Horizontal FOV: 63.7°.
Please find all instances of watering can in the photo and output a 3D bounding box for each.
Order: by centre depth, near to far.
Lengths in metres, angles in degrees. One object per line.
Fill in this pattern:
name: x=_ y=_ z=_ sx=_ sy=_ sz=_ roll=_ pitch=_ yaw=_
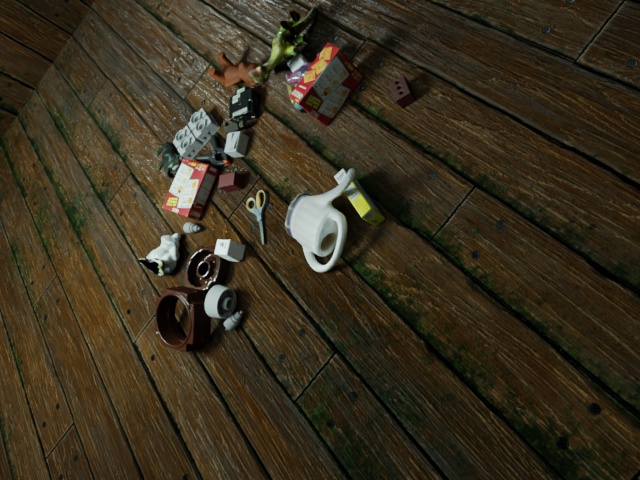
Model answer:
watering can: x=0.005 y=-0.077 z=1.532 sx=0.227 sy=0.104 sz=0.342 roll=32 pitch=117 yaw=40

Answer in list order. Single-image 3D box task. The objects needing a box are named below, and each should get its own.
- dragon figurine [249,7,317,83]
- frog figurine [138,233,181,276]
dragon figurine: x=-0.141 y=-0.697 z=1.879 sx=0.239 sy=0.121 sz=0.420 roll=-33 pitch=20 yaw=42
frog figurine: x=-0.578 y=0.052 z=1.935 sx=0.136 sy=0.121 sz=0.163 roll=-14 pitch=29 yaw=39
